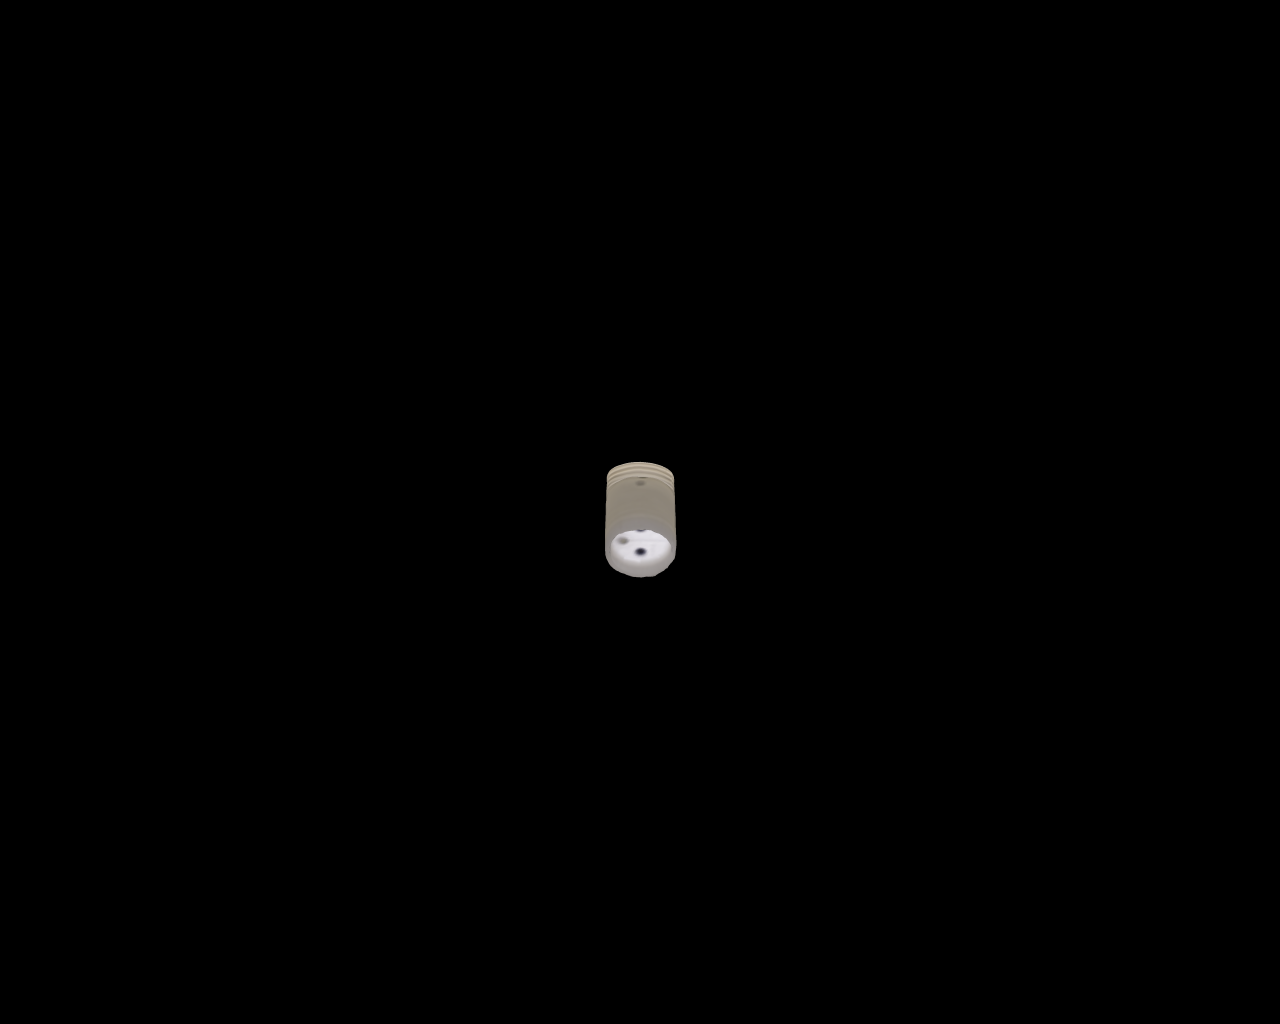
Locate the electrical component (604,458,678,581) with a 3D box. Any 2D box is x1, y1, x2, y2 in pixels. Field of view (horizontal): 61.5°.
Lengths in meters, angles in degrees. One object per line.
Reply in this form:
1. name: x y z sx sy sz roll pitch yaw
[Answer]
1. electrical component: 0.001 -0.003 0.650 0.043 0.043 0.081 0 43 0
